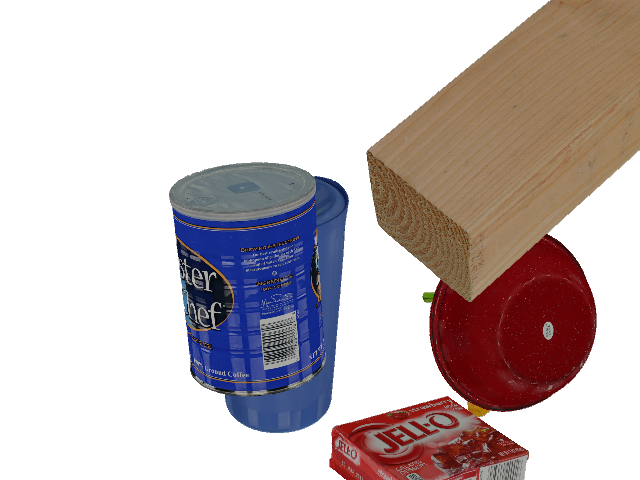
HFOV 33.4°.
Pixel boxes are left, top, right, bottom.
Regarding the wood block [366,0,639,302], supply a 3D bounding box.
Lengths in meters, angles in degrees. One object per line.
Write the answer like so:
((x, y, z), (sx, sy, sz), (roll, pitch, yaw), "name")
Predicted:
((0.138, -0.070, 0.697), (0.091, 0.206, 0.090), (41, -18, 28), "wood block")

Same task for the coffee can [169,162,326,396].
((-0.050, 0.026, 0.769), (0.103, 0.140, 0.103), (-3, 22, 1), "coffee can")

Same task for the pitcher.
((-0.045, 0.066, 1.019), (0.149, 0.243, 0.145), (-15, 32, -26), "pitcher")

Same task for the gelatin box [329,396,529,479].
((0.061, 0.124, 0.607), (0.089, 0.030, 0.073), (-8, 23, -33), "gelatin box")

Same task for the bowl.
((0.175, 0.071, 0.898), (0.161, 0.162, 0.055), (0, 5, -21), "bowl")

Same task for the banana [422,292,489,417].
((0.164, 0.110, 1.118), (0.069, 0.037, 0.198), (-24, 33, 5), "banana")
